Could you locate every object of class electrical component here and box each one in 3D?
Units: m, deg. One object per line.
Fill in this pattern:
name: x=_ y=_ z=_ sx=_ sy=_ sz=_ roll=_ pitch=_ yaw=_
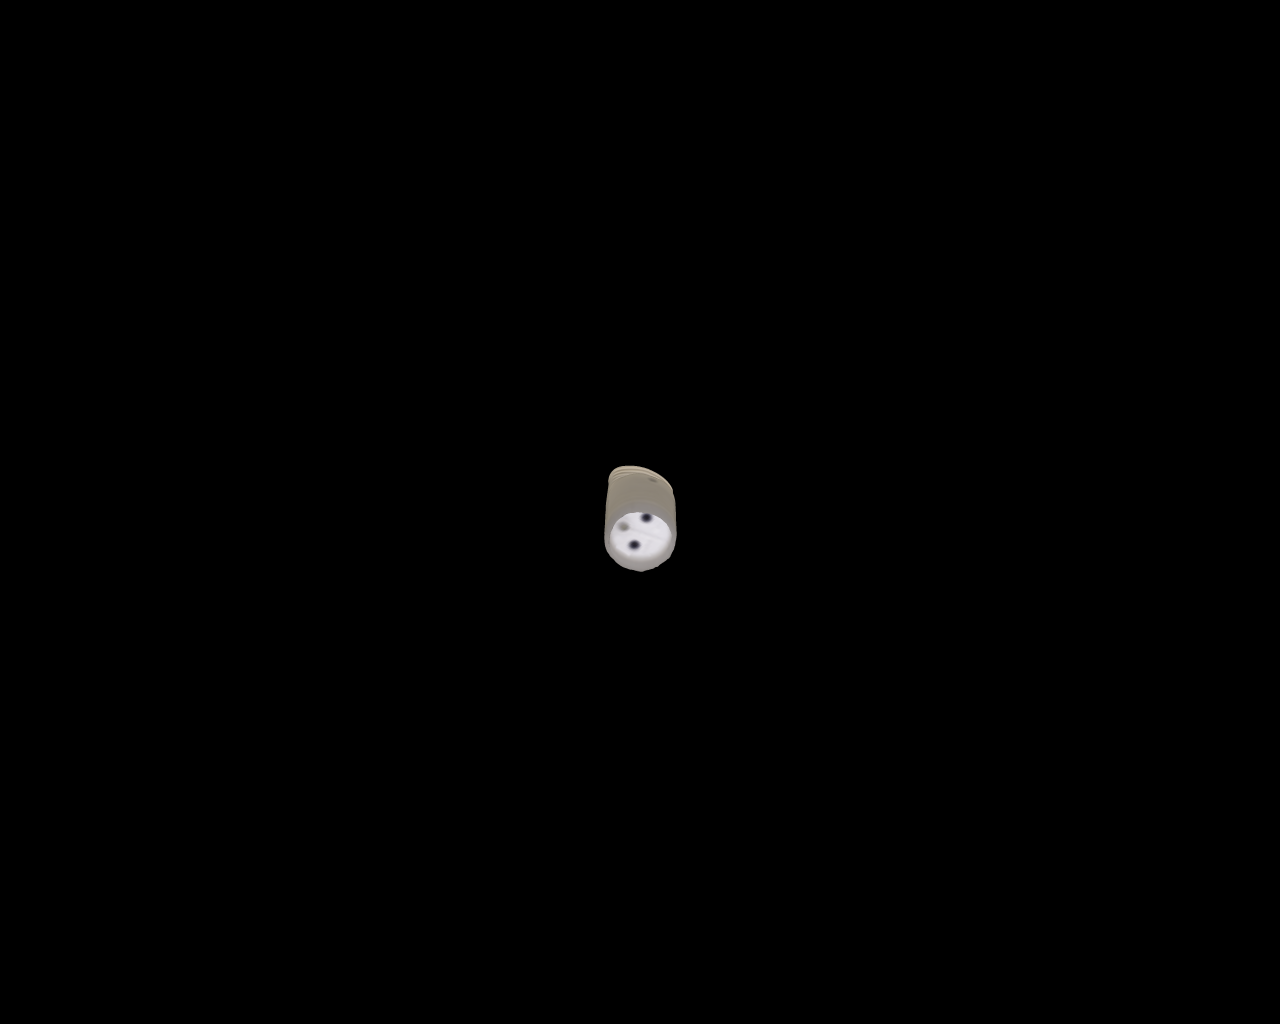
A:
electrical component: x=0.001 y=-0.003 z=0.650 sx=0.043 sy=0.043 sz=0.081 roll=0 pitch=30 yaw=0
